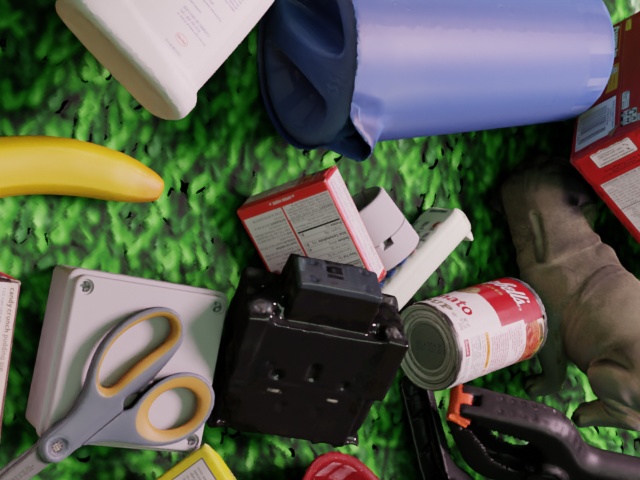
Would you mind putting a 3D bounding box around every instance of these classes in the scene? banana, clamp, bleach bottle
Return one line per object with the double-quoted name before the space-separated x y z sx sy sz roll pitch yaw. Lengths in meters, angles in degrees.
"banana" -0.194 -0.031 0.660 0.197 0.037 0.069 -20 89 -31
"clamp" 0.084 0.201 0.813 0.120 0.039 0.171 -45 112 -39
"clamp" 0.173 0.179 0.830 0.209 0.165 0.036 29 46 -16
"bleach bottle" -0.040 -0.196 0.652 0.250 0.068 0.102 -49 115 -14

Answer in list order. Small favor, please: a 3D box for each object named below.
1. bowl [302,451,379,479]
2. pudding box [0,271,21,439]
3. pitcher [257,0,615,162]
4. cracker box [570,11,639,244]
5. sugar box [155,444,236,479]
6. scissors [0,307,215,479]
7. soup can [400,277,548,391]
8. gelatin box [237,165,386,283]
"bowl" 0.011 0.236 0.758 0.162 0.055 0.162 44 32 -37
"pudding box" -0.212 0.070 0.635 0.039 0.090 0.113 5 92 -29
"pitcher" 0.083 -0.144 0.758 0.242 0.145 0.149 -6 109 -31
"cracker box" 0.292 -0.056 0.855 0.213 0.072 0.164 44 40 -23
"sugar box" -0.117 0.221 0.680 0.176 0.048 0.093 -36 68 -4
"scissors" -0.143 0.131 0.652 0.096 0.016 0.201 45 75 -23
"soup can" 0.113 0.070 0.804 0.102 0.069 0.068 -12 100 -40
"gelatin box" -0.005 0.001 0.747 0.089 0.073 0.030 63 27 -17
